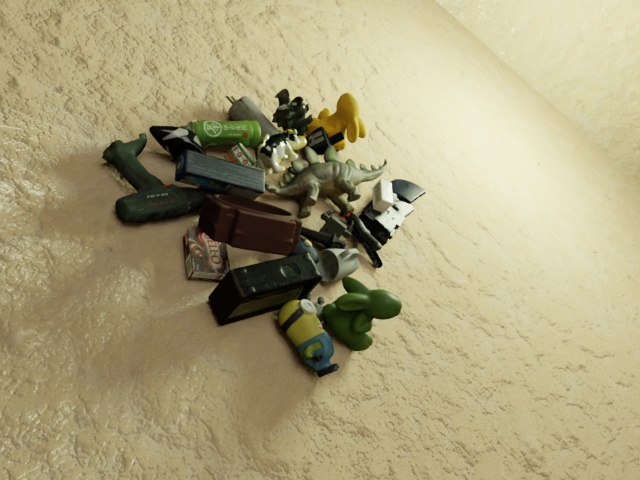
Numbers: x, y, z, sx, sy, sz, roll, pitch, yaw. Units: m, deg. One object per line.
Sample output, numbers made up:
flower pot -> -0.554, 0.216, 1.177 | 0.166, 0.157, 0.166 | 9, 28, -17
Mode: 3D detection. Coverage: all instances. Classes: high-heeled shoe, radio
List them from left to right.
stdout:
high-heeled shoe -> -0.295, -0.171, 1.276 | 0.248, 0.086, 0.145 | 22, 41, -32
radio -> -0.113, 0.102, 1.163 | 0.229, 0.131, 0.073 | -13, 65, -41

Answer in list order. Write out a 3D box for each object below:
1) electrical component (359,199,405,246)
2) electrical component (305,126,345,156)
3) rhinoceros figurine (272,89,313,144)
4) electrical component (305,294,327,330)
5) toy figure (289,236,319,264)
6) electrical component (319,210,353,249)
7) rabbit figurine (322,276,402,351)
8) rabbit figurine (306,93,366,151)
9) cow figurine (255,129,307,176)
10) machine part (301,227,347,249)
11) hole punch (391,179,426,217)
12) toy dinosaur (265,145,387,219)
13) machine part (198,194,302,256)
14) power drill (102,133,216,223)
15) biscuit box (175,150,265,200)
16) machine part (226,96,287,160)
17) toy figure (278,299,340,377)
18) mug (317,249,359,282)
electrical component -> 0.179, -0.065, 1.555 | 0.115, 0.058, 0.134 | 42, 44, -3
electrical component -> 0.010, -0.287, 1.566 | 0.047, 0.119, 0.075 | 45, 27, -56
rhinoceros figurine -> -0.078, -0.338, 1.495 | 0.112, 0.190, 0.073 | -11, 56, -2
electrical component -> -0.011, 0.171, 1.260 | 0.063, 0.021, 0.094 | 16, 50, -24
toy figure -> -0.067, 0.005, 1.322 | 0.064, 0.057, 0.154 | -39, 79, -4
electrical component -> 0.040, -0.031, 1.421 | 0.102, 0.078, 0.045 | 32, 19, -3
rabbit figurine -> 0.100, 0.151, 1.228 | 0.159, 0.170, 0.121 | 43, 39, -23
rabbit figurine -> 0.062, -0.356, 1.617 | 0.162, 0.173, 0.122 | 45, 39, 9
cow figurine -> -0.104, -0.245, 1.396 | 0.167, 0.068, 0.098 | -51, 127, -39
machine part -> -0.003, -0.004, 1.373 | 0.139, 0.084, 0.039 | 22, 70, -4
hole punch -> 0.247, -0.137, 1.640 | 0.116, 0.092, 0.142 | 47, 47, 10
toy dinosaur -> 0.037, -0.170, 1.501 | 0.471, 0.105, 0.198 | -6, 61, -37
machine part -> -0.156, -0.039, 1.199 | 0.201, 0.087, 0.201 | 8, 11, -29
power drill -> -0.374, -0.136, 1.212 | 0.232, 0.086, 0.207 | -28, 83, -42
biscuit box -> -0.228, -0.147, 1.233 | 0.202, 0.059, 0.063 | 13, 65, -34
machine part -> -0.172, -0.311, 1.484 | 0.243, 0.079, 0.079 | 47, 44, 7
toy figure -> -0.026, 0.213, 1.175 | 0.089, 0.082, 0.180 | -21, 76, -18
mug -> 0.055, 0.053, 1.345 | 0.107, 0.109, 0.081 | -3, 54, -52
